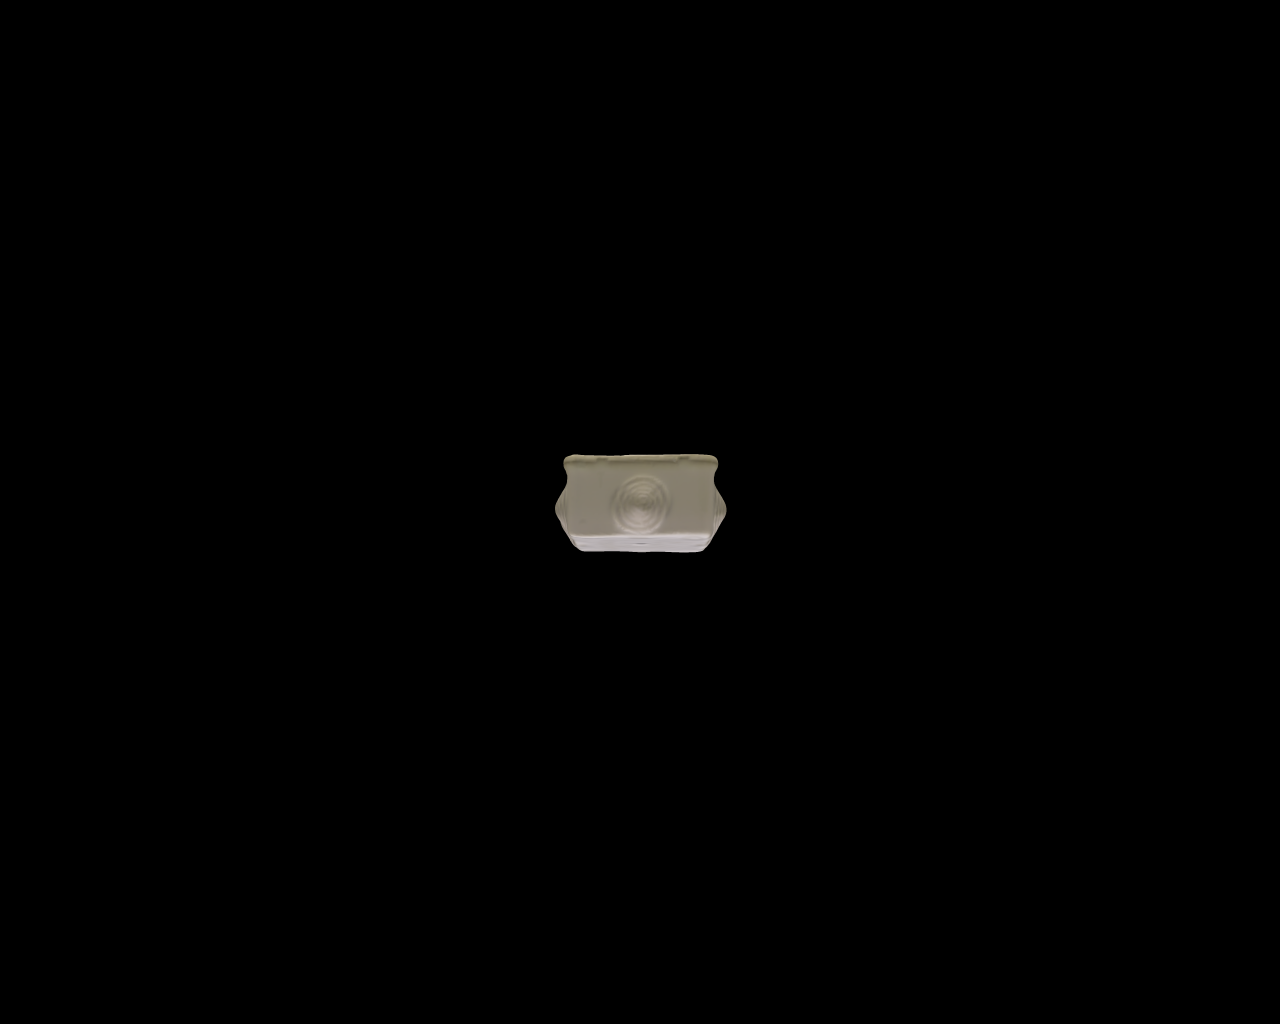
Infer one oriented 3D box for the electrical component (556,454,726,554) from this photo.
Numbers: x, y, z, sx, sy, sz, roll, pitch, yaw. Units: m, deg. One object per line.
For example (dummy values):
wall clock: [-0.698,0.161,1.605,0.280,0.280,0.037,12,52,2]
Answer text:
electrical component: [0.001,-0.003,0.650,0.100,0.048,0.099,0,-9,0]
